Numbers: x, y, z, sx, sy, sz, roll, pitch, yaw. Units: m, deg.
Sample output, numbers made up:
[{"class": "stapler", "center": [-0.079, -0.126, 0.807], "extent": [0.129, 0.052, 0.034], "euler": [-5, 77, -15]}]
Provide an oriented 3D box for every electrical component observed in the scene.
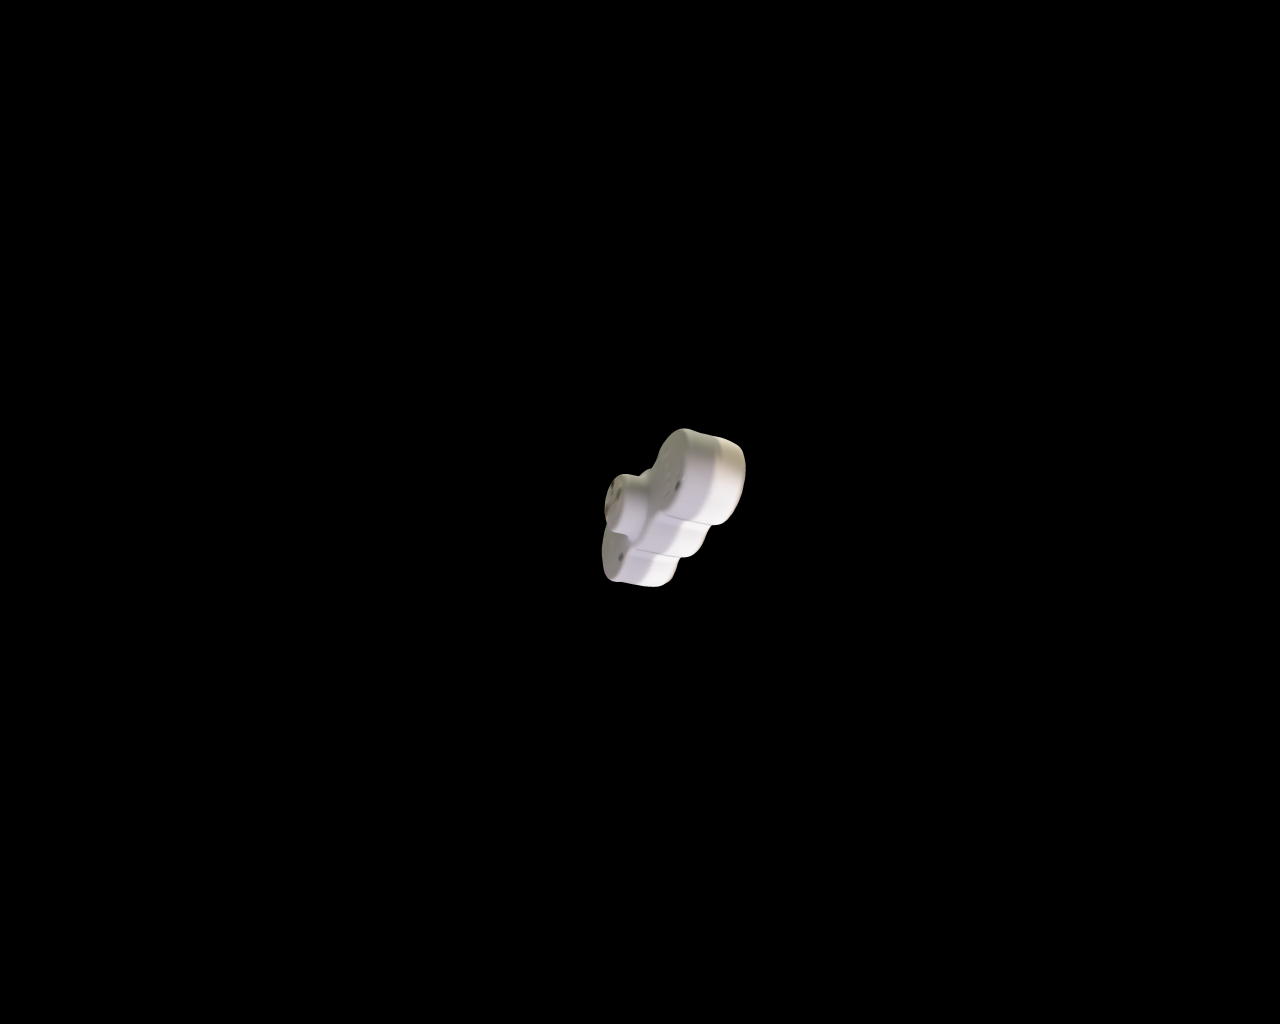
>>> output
[{"class": "electrical component", "center": [0.001, -0.003, 0.650], "extent": [0.074, 0.052, 0.138], "euler": [12, -33, -19]}]
